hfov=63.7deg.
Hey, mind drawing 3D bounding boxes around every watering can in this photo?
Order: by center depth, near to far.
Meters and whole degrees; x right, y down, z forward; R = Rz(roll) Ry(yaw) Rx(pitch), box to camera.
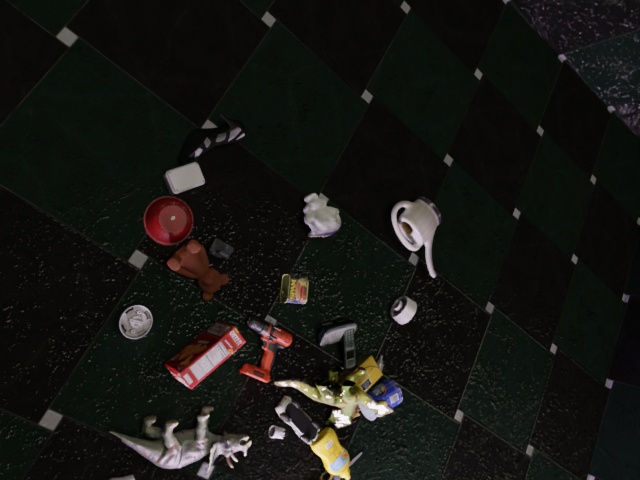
[{"bbox_3d":[0.426,-0.032,2.141,0.228,0.103,0.344,-45,106,-28],"label":"watering can"}]

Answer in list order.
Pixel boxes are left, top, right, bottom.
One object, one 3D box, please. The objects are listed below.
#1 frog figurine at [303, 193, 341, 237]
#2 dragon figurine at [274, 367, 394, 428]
[{"bbox_3d":[0.006,-0.095,1.893,0.138,0.123,0.158,-12,103,-12],"label":"frog figurine"},{"bbox_3d":[0.052,0.576,1.820,0.410,0.124,0.239,-3,111,5],"label":"dragon figurine"}]
